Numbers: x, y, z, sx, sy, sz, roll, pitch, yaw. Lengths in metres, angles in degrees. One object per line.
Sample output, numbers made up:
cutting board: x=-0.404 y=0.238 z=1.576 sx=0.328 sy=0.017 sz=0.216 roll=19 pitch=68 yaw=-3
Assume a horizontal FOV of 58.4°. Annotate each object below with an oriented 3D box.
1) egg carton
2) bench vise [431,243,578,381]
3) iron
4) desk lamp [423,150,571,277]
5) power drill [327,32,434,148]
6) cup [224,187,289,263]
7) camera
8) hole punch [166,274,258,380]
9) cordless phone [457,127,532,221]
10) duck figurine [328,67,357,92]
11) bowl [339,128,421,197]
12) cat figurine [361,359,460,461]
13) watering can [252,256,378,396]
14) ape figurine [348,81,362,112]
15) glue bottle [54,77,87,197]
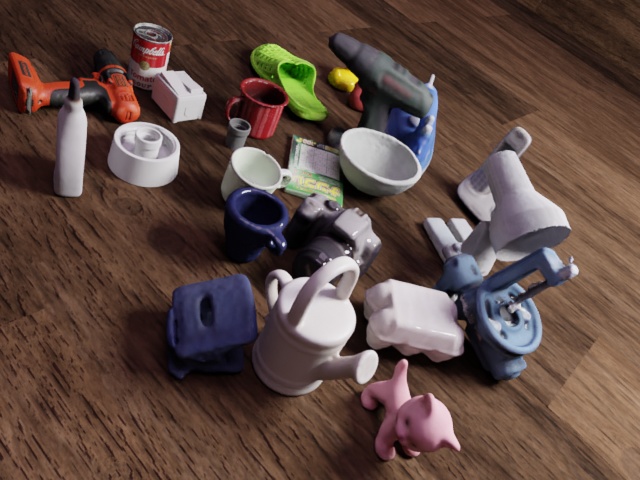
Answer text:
egg carton: x=0.135 y=0.118 z=0.832 sx=0.150 sy=0.069 sz=0.107 roll=13 pitch=41 yaw=-15
bench vise: x=0.253 y=0.072 z=0.828 sx=0.207 sy=0.219 sz=0.122 roll=41 pitch=42 yaw=17
iron: x=0.210 y=-0.240 z=1.203 sx=0.119 sy=0.141 sz=0.258 roll=19 pitch=40 yaw=-9
desk lamp: x=0.292 y=-0.029 z=0.965 sx=0.118 sy=0.213 sz=0.203 roll=0 pitch=46 yaw=-28
power drill: x=0.092 y=-0.268 z=1.118 sx=0.230 sy=0.208 sz=0.075 roll=20 pitch=40 yaw=-7
cup: x=-0.093 y=-0.005 z=0.821 sx=0.092 sy=0.095 sz=0.117 roll=-16 pitch=55 yaw=-39
camera: x=0.008 y=0.003 z=0.863 sx=0.143 sy=0.100 sz=0.137 roll=36 pitch=40 yaw=11
hole punch: x=-0.132 y=0.100 z=0.689 sx=0.101 sy=0.091 sz=0.108 roll=6 pitch=44 yaw=-23
cordless phone: x=0.368 y=-0.115 z=1.121 sx=0.094 sy=0.185 sz=0.147 roll=-12 pitch=53 yaw=-37
duck figurine: x=0.072 y=-0.404 z=1.349 sx=0.105 sy=0.086 sz=0.077 roll=-21 pitch=59 yaw=-42
bowl: x=0.103 y=-0.135 z=1.084 sx=0.168 sy=0.074 sz=0.167 roll=15 pitch=41 yaw=-13
cat figurine: x=0.111 y=0.206 z=0.686 sx=0.067 sy=0.117 sz=0.127 roll=4 pitch=45 yaw=-25
watering can: x=-0.002 y=0.098 z=0.682 sx=0.172 sy=0.194 sz=0.101 roll=33 pitch=40 yaw=7
ape figurine: x=0.107 y=-0.341 z=1.296 sx=0.076 sy=0.092 sz=0.077 roll=-9 pitch=51 yaw=-35
glue bottle: x=-0.337 y=-0.144 z=0.776 sx=0.037 sy=0.173 sz=0.078 roll=1 pitch=46 yaw=-28
